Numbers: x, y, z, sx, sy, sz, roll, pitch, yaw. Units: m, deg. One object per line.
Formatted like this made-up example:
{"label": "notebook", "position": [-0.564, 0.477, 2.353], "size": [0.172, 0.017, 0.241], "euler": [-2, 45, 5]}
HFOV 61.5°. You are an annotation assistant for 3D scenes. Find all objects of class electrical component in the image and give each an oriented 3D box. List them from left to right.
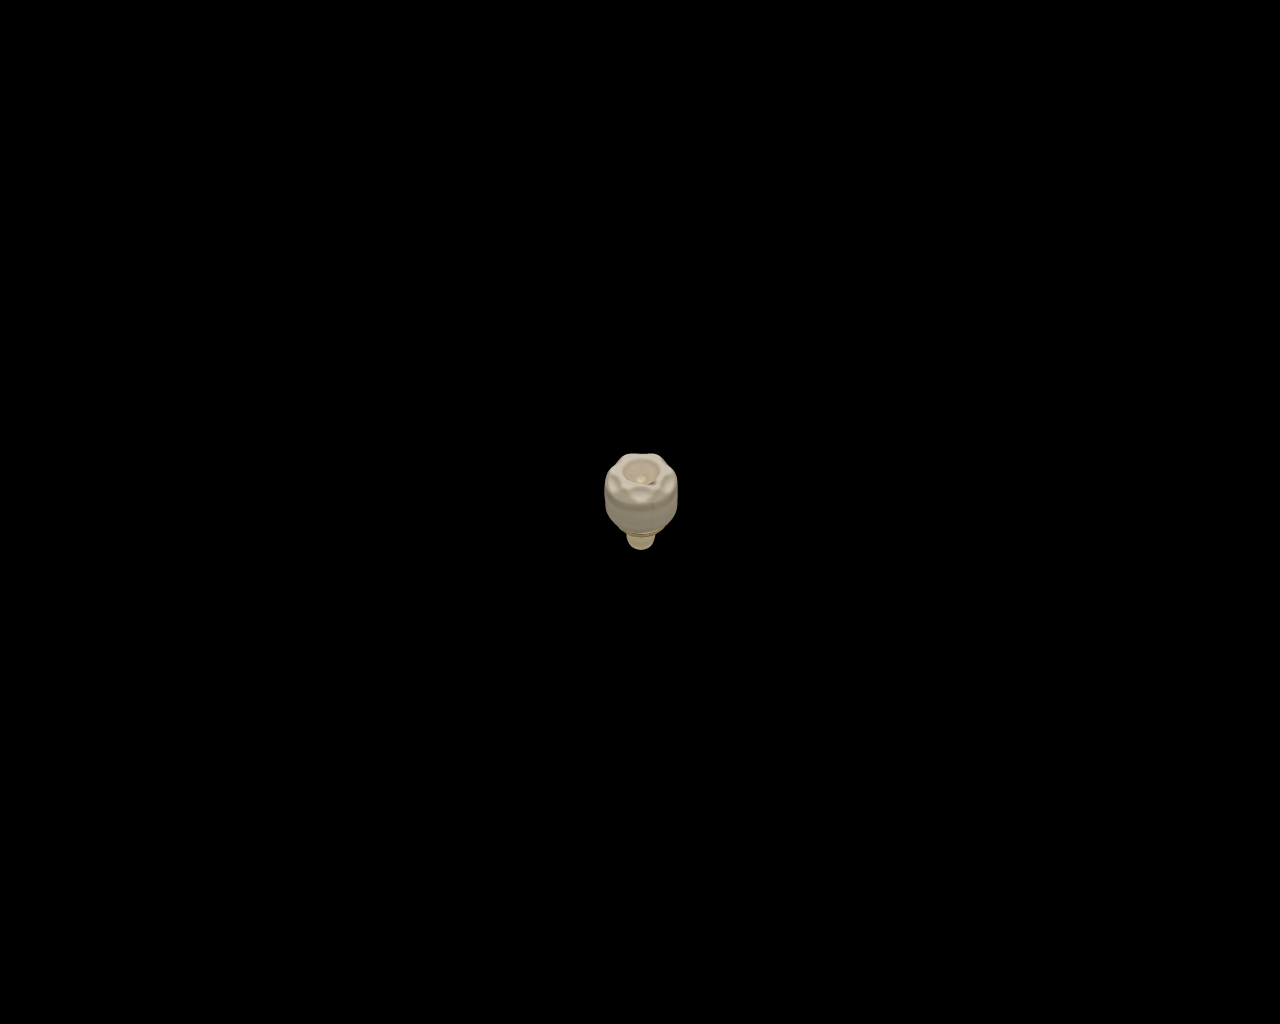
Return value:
{"label": "electrical component", "position": [0.001, -0.003, 0.650], "size": [0.043, 0.062, 0.043], "euler": [0, 42, 0]}
